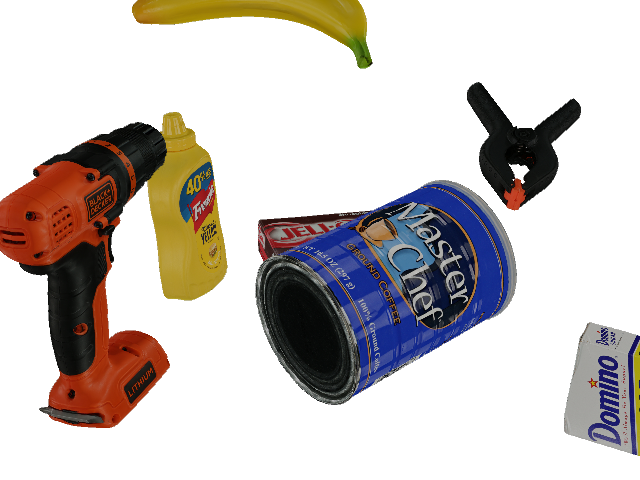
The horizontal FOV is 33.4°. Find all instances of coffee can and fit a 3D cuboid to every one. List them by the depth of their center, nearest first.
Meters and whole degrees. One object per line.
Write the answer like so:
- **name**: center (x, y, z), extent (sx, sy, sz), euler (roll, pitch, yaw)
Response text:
- **coffee can**: center (0.043, 0.031, 0.700), extent (0.140, 0.103, 0.103), euler (-25, 14, -31)

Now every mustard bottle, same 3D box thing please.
- **mustard bottle**: center (-0.142, -0.040, 1.118), extent (0.058, 0.191, 0.096), euler (5, 26, 23)

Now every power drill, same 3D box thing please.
- **power drill**: center (-0.154, 0.022, 0.759), extent (0.057, 0.188, 0.184), euler (4, 25, 22)

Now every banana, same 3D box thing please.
- **banana**: center (-0.046, -0.180, 0.818), extent (0.198, 0.069, 0.037), euler (13, -40, 16)

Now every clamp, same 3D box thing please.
- **clamp**: center (0.195, -0.103, 1.094), extent (0.120, 0.039, 0.171), euler (13, 45, 15)

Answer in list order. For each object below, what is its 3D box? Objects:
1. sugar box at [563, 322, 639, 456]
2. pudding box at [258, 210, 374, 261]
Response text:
- **sugar box**: center (0.291, 0.135, 0.862), extent (0.176, 0.093, 0.048), euler (13, 25, 20)
- **pudding box**: center (0.008, 0.010, 0.939), extent (0.113, 0.039, 0.090), euler (-3, 26, -15)
